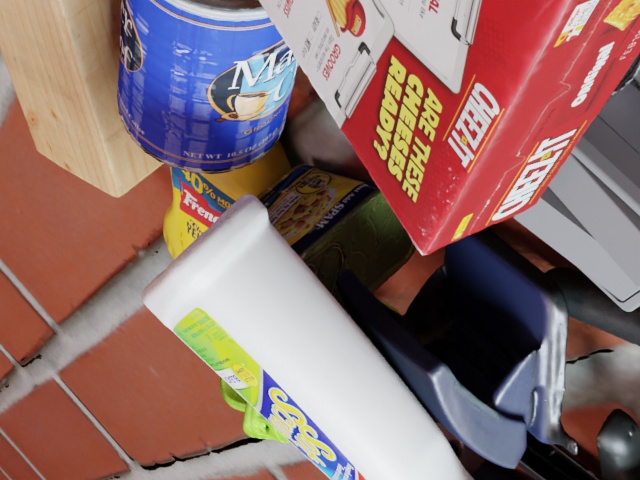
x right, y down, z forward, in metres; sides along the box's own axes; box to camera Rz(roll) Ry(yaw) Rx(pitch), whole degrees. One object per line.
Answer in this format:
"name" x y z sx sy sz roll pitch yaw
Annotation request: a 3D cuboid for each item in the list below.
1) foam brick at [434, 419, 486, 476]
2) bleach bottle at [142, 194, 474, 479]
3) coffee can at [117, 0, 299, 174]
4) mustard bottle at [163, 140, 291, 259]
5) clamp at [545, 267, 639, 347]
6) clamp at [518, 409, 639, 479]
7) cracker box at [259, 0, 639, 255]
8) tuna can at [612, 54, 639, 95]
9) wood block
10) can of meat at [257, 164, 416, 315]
"foam brick" 0.078 0.141 0.743 0.051 0.078 0.053 1 127 55
"bleach bottle" 0.016 0.094 0.575 0.251 0.068 0.103 47 155 -4
"coffee can" -0.058 -0.117 0.583 0.103 0.102 0.140 41 151 12
"mustard bottle" -0.061 -0.032 0.737 0.096 0.058 0.192 40 150 14
"clamp" 0.194 0.064 0.536 0.120 0.039 0.172 50 158 -20
"clamp" 0.190 0.170 0.655 0.210 0.036 0.165 47 162 -6
"cracker box" 0.033 -0.128 0.422 0.214 0.072 0.164 58 156 21
"tuna can" 0.107 -0.103 0.450 0.086 0.033 0.086 33 148 24
"wood block" -0.150 -0.141 0.690 0.090 0.090 0.206 29 146 29
"can of meat" -0.004 0.001 0.659 0.084 0.102 0.057 19 140 44
